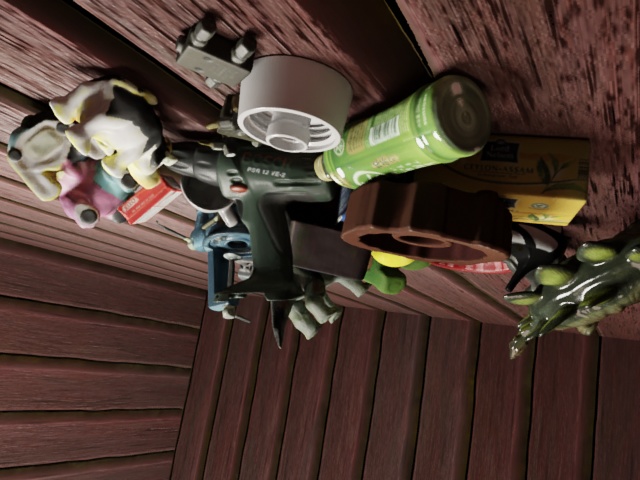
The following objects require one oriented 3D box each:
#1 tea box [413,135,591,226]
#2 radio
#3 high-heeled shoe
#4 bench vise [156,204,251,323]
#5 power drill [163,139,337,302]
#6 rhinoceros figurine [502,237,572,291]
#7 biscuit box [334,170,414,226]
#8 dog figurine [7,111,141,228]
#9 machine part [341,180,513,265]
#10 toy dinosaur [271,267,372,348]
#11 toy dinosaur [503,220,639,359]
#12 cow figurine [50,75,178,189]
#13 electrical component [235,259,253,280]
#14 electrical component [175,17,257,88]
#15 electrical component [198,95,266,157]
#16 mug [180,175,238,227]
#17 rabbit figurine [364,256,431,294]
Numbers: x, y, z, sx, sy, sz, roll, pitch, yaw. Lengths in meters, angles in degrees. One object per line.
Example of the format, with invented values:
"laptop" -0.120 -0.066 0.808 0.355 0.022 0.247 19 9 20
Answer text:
"tea box" 0.191 -0.065 0.583 0.170 0.068 0.098 7 169 17
"radio" -0.002 -0.003 0.878 0.131 0.073 0.230 13 -174 -10
"high-heeled shoe" 0.231 -0.034 0.773 0.249 0.145 0.086 37 164 0
"bench vise" -0.174 0.026 0.956 0.224 0.240 0.128 -16 153 29
"power drill" -0.094 -0.024 0.679 0.232 0.207 0.086 0 172 9
"rhinoceros figurine" 0.372 0.047 0.886 0.190 0.112 0.073 29 157 -38
"biscuit box" 0.068 -0.063 0.710 0.059 0.062 0.202 10 169 -6
"dog figurine" -0.340 -0.095 0.772 0.191 0.108 0.219 44 171 -22
"machine part" 0.110 -0.016 0.570 0.179 0.056 0.179 9 170 1
"toy dinosaur" -0.031 0.070 0.998 0.192 0.131 0.404 45 -164 12
"toy dinosaur" 0.369 0.048 0.690 0.198 0.105 0.471 -12 148 -30
"cow figurine" -0.212 -0.122 0.613 0.098 0.068 0.167 -34 160 2
"electrical component" -0.134 0.015 1.085 0.058 0.134 0.115 8 167 5
"electrical component" -0.094 -0.159 0.467 0.063 0.021 0.094 15 168 -27
"electrical component" -0.087 -0.121 0.589 0.078 0.045 0.102 15 168 -21
"mug" -0.152 -0.070 0.781 0.109 0.081 0.107 55 170 -9
"rabbit figurine" 0.139 0.034 1.020 0.170 0.121 0.159 0 -179 -38
